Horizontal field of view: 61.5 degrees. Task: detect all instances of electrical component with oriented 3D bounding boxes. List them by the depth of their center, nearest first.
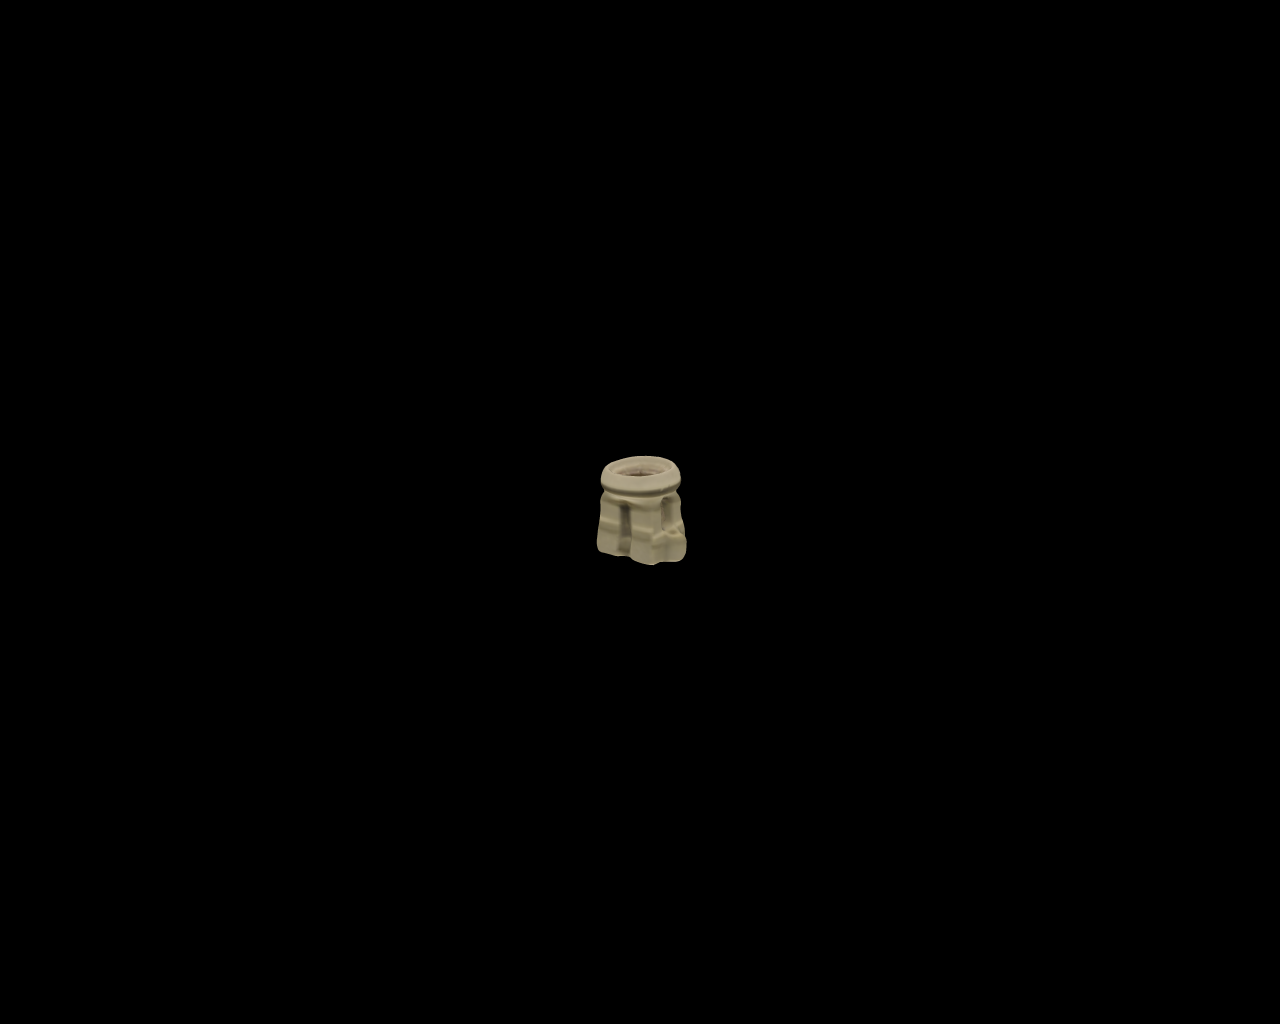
[{"bbox_3d":[0.001,-0.003,0.650,0.066,0.055,0.048,12,23,31],"label":"electrical component"}]
